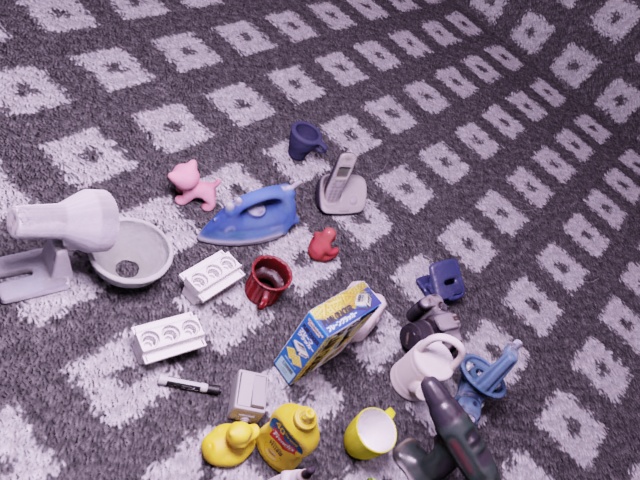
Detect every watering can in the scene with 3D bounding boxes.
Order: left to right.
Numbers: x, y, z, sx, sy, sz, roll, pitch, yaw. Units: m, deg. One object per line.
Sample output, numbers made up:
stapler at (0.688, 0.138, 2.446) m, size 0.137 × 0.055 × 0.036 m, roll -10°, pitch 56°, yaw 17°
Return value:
watering can at (0.238, 0.270, 1.229) m, size 0.101 × 0.194 × 0.173 m, roll 15°, pitch 47°, yaw -16°

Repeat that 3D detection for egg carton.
egg carton at (0.087, 0.165, 1.325) m, size 0.107 × 0.069 × 0.150 m, roll 38°, pitch 45°, yaw 5°

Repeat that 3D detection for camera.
camera at (0.256, 0.203, 1.361) m, size 0.137 × 0.100 × 0.143 m, roll -6°, pitch 56°, yaw -32°

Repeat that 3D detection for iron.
iron at (-0.158, -0.071, 1.343) m, size 0.259 × 0.141 × 0.118 m, roll -18°, pitch 63°, yaw -38°

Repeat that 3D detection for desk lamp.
desk lamp at (-0.487, 0.004, 1.052) m, size 0.204 × 0.213 × 0.117 m, roll -16°, pitch 62°, yaw -37°

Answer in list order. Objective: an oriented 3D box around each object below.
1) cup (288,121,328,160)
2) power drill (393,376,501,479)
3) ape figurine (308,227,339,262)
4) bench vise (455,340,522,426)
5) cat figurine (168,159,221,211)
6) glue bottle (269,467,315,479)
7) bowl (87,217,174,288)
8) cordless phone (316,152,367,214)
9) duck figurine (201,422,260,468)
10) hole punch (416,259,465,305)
cup at (-0.040, -0.263, 1.602) m, size 0.117 × 0.095 × 0.092 m, roll 35°, pitch 45°, yaw 3°
power drill at (0.231, 0.398, 1.108) m, size 0.076 × 0.208 × 0.229 m, roll -24°, pitch 67°, yaw -40°
ape figurine at (0.013, 0.005, 1.405) m, size 0.076 × 0.092 × 0.077 m, roll -16°, pitch 62°, yaw -37°
bench vise at (0.364, 0.318, 1.238) m, size 0.121 × 0.219 × 0.207 m, roll 22°, pitch 46°, yaw -10°
cat figurine at (-0.295, -0.136, 1.341) m, size 0.128 × 0.117 × 0.067 m, roll 10°, pitch 49°, yaw -20°
glue bottle at (-0.046, 0.416, 0.969) m, size 0.078 × 0.173 × 0.037 m, roll 16°, pitch 47°, yaw -15°
bowl at (-0.391, 0.038, 1.173) m, size 0.168 × 0.074 × 0.167 m, roll 15°, pitch 48°, yaw -17°
cordless phone at (0.075, -0.154, 1.507) m, size 0.148 × 0.185 × 0.094 m, roll -5°, pitch 56°, yaw -31°
duck figurine at (-0.156, 0.356, 1.022) m, size 0.105 × 0.086 × 0.077 m, roll -6°, pitch 56°, yaw -31°
hole punch at (0.324, 0.111, 1.483) m, size 0.109 × 0.091 × 0.101 m, roll -11°, pitch 59°, yaw -34°
